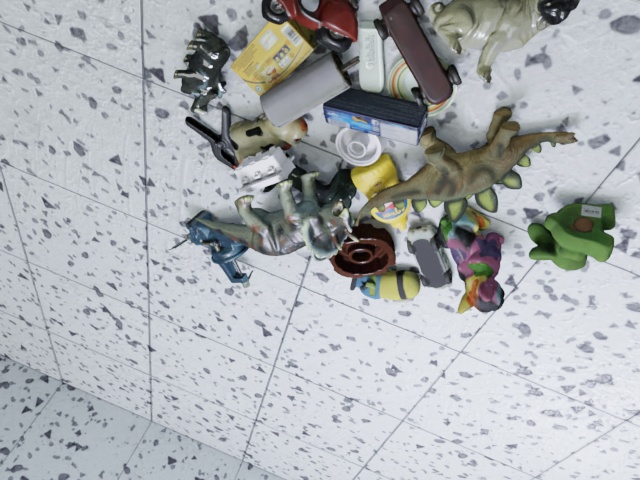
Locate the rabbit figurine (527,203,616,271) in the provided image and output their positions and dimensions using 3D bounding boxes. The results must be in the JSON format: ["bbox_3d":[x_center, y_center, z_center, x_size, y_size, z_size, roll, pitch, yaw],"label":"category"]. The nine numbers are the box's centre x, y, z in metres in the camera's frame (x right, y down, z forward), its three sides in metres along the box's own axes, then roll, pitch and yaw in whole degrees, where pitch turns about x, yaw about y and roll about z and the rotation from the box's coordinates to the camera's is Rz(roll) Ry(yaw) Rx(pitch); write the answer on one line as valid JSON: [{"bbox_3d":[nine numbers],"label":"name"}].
[{"bbox_3d":[0.517,0.014,1.117,0.159,0.121,0.170,2,147,14],"label":"rabbit figurine"}]

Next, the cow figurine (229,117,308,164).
[{"bbox_3d":[-0.114,-0.238,1.186,0.195,0.085,0.127,-2,137,27],"label":"cow figurine"}]

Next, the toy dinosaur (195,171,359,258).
[{"bbox_3d":[-0.086,-0.028,1.188,0.405,0.131,0.192,-17,95,31],"label":"toy dinosaur"}]

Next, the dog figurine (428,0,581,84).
[{"bbox_3d":[0.294,-0.375,0.864,0.172,0.121,0.190,35,122,-15],"label":"dog figurine"}]

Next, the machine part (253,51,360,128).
[{"bbox_3d":[-0.029,-0.288,1.040,0.243,0.079,0.079,-26,119,21],"label":"machine part"}]

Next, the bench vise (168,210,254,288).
[{"bbox_3d":[-0.272,0.036,1.499,0.224,0.129,0.240,-8,121,29],"label":"bench vise"}]

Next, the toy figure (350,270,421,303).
[{"bbox_3d":[0.171,0.115,1.400,0.180,0.082,0.089,11,137,19],"label":"toy figure"}]

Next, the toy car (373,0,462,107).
[{"bbox_3d":[0.172,-0.333,0.952,0.089,0.053,0.202,-30,102,19],"label":"toy car"}]

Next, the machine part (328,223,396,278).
[{"bbox_3d":[0.103,0.027,1.331,0.179,0.056,0.179,2,144,1],"label":"machine part"}]

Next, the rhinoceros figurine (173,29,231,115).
[{"bbox_3d":[-0.246,-0.352,1.146,0.112,0.073,0.190,23,137,-13],"label":"rhinoceros figurine"}]

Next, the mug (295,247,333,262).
[{"bbox_3d":[-0.003,-0.004,1.256,0.107,0.081,0.109,-24,99,29],"label":"mug"}]

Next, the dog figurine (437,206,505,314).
[{"bbox_3d":[0.328,0.053,1.166,0.191,0.219,0.108,41,132,-18],"label":"dog figurine"}]

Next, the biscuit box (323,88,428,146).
[{"bbox_3d":[0.107,-0.247,1.058,0.203,0.063,0.059,19,158,18],"label":"biscuit box"}]

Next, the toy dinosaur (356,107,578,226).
[{"bbox_3d":[0.265,-0.129,1.082,0.472,0.105,0.198,-12,127,25],"label":"toy dinosaur"}]

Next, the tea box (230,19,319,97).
[{"bbox_3d":[-0.085,-0.367,1.052,0.098,0.068,0.170,44,134,-17],"label":"tea box"}]

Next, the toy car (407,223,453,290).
[{"bbox_3d":[0.268,0.046,1.306,0.074,0.056,0.201,-10,128,25],"label":"toy car"}]

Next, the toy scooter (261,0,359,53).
[{"bbox_3d":[-0.003,-0.422,0.945,0.184,0.075,0.135,20,96,-17],"label":"toy scooter"}]

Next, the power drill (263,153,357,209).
[{"bbox_3d":[-0.028,-0.100,1.278,0.207,0.086,0.232,33,135,-5],"label":"power drill"}]
